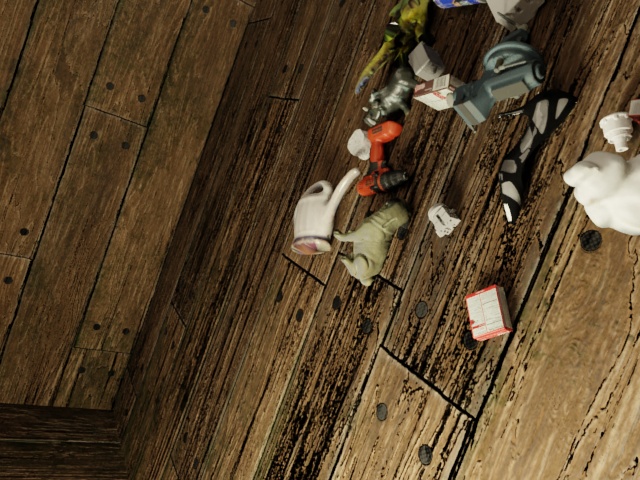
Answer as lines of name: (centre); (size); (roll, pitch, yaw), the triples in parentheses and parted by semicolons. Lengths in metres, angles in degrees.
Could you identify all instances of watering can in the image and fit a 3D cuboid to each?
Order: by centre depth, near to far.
watering can: (0.005, -0.075, 1.495); (0.344, 0.103, 0.228); (-23, 57, 58)

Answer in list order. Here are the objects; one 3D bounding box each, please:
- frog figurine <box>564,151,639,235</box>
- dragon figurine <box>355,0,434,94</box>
frog figurine: (0.453, -0.079, 0.763); (0.135, 0.159, 0.125); (-45, 43, 38)
dragon figurine: (0.232, -0.610, 1.460); (0.404, 0.121, 0.249); (-37, 29, 41)
